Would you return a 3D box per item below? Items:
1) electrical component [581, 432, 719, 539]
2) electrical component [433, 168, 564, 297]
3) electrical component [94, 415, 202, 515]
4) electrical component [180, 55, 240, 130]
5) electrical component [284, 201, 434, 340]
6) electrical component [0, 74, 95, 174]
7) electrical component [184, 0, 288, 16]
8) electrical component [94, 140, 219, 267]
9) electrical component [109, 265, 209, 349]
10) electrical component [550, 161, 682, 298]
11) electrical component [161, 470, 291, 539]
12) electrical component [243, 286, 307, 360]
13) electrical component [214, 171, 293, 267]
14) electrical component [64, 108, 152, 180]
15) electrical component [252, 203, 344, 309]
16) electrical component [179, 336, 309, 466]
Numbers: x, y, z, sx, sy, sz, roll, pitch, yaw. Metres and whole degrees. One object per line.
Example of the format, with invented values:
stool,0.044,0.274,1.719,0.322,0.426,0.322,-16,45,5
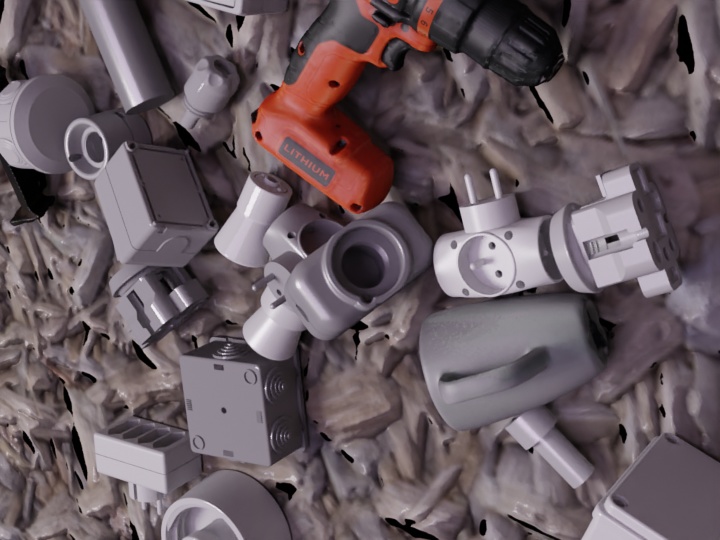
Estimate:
electrical component,0.198,0.163,0.638,0.109,0.109,0.056,32,122,22
electrical component,0.087,-0.025,0.696,0.077,0.044,0.079,-9,99,36
electrical component,-0.184,0.177,0.938,0.083,0.047,0.075,9,109,32
electrical component,-0.117,-0.131,0.809,0.035,0.035,0.061,50,127,12
electrical component,0.000,0.000,0.721,0.053,0.095,0.059,53,165,3
electrical component,-0.261,-0.119,0.883,0.051,0.080,0.080,6,107,38
electrical component,-0.102,-0.219,0.756,0.096,0.061,0.061,22,115,27
electrical component,-0.163,-0.053,0.836,0.061,0.062,0.096,-43,59,35
electrical component,-0.167,0.020,0.874,0.078,0.058,0.057,-39,84,36
electrical component,0.152,-0.019,0.647,0.057,0.058,0.078,-19,93,34
electrical component,-0.118,0.229,0.900,0.108,0.060,0.108,11,110,31
electrical component,-0.057,0.034,0.811,0.045,0.045,0.055,43,123,16
electrical component,-0.077,-0.040,0.806,0.044,0.044,0.065,37,116,20
electrical component,-0.204,-0.101,0.869,0.055,0.047,0.055,10,109,31
electrical component,-0.041,0.001,0.770,0.077,0.079,0.044,45,144,15
electrical component,-0.094,0.104,0.854,0.100,0.048,0.099,4,106,34
